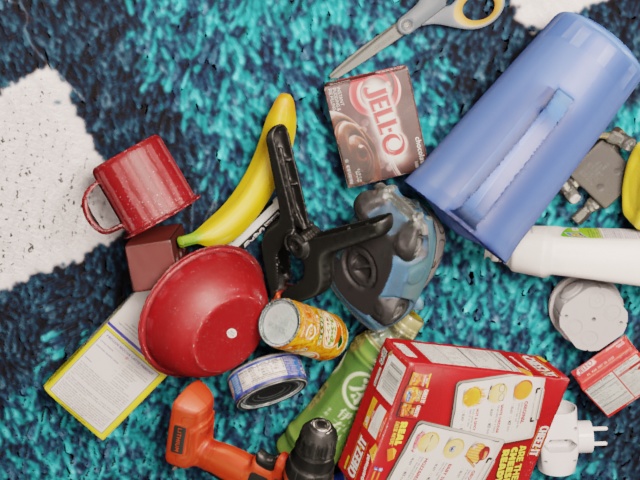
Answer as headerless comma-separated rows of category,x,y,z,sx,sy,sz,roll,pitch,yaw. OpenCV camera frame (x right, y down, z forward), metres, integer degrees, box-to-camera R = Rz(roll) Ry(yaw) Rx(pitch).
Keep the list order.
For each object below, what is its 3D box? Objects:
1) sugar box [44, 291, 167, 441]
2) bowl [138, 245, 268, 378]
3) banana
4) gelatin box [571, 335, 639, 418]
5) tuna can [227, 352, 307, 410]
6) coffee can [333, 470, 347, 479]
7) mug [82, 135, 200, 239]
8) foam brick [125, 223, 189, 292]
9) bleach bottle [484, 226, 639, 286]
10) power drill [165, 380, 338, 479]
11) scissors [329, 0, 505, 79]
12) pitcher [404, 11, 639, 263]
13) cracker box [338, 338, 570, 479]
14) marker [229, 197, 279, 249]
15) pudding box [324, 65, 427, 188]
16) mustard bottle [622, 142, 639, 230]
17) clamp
sugar box,-0.218,0.132,1.205,0.093,0.048,0.176,44,98,-11
bowl,-0.110,0.088,1.138,0.161,0.055,0.162,-22,128,-31
banana,-0.073,-0.063,1.137,0.037,0.069,0.198,37,97,25
gelatin box,0.329,0.152,1.186,0.073,0.030,0.089,-38,135,11
tuna can,-0.058,0.157,1.185,0.086,0.086,0.034,-24,68,7
coffee can,0.013,0.333,1.226,0.140,0.103,0.103,-36,102,11
mug,-0.196,-0.052,1.124,0.117,0.093,0.081,-32,99,-14
foam brick,-0.174,0.018,1.153,0.051,0.078,0.053,-8,105,5
bleach bottle,0.303,0.015,1.143,0.251,0.102,0.068,5,98,8
power drill,-0.073,0.227,1.142,0.188,0.057,0.185,28,127,19
scissors,0.109,-0.218,1.112,0.096,0.016,0.202,39,103,-9
pitcher,0.208,-0.105,1.067,0.243,0.149,0.144,-51,132,5
cracker box,0.145,0.199,1.165,0.213,0.072,0.164,9,109,-28
marker,-0.078,-0.007,1.174,0.121,0.020,0.020,-42,101,12
pudding box,0.060,-0.121,1.129,0.090,0.039,0.113,-13,106,4
mustard bottle,0.416,-0.066,1.115,0.191,0.058,0.096,-7,123,-12
clamp,-0.007,0.001,1.116,0.165,0.036,0.210,36,134,25
